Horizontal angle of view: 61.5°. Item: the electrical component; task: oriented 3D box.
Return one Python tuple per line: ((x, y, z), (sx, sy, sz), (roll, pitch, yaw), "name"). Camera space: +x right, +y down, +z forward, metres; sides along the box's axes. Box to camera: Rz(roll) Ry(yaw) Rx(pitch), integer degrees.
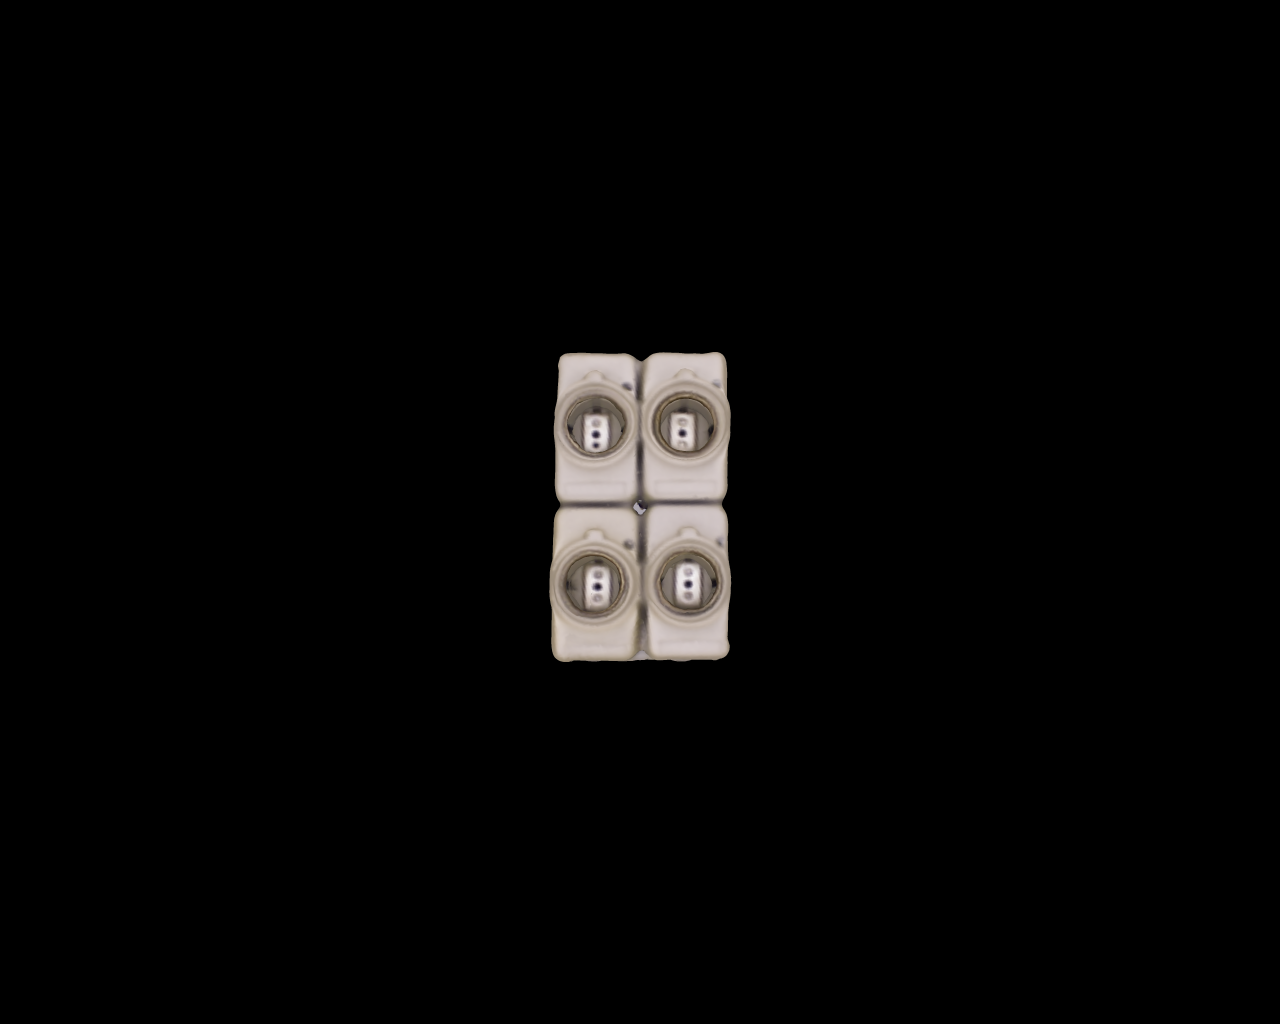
((0.001, -0.003, 0.650), (0.105, 0.186, 0.060), (0, -7, 0), "electrical component")
